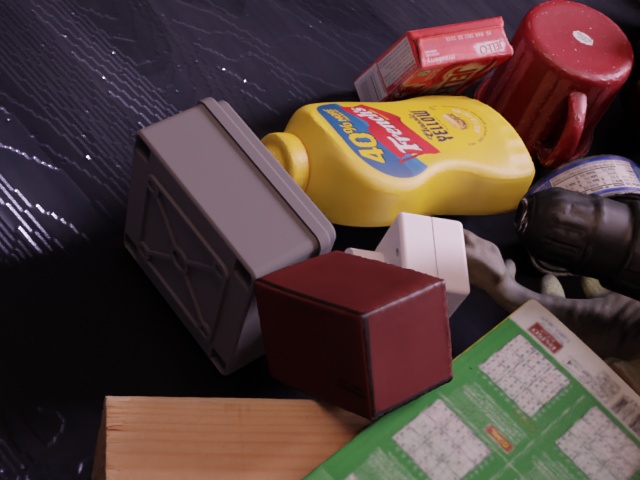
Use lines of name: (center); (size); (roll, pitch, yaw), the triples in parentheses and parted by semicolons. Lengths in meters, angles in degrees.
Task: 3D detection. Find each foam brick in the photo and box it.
foam brick: (0.015, 0.042, 0.496); (0.051, 0.053, 0.078); (-21, 23, -36)

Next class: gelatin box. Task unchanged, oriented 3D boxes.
gelatin box: (0.075, -0.115, 0.715); (0.073, 0.089, 0.030); (-13, 81, -25)

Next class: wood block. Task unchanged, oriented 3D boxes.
wood block: (-0.002, 0.134, 0.505); (0.206, 0.090, 0.091); (4, 52, -15)

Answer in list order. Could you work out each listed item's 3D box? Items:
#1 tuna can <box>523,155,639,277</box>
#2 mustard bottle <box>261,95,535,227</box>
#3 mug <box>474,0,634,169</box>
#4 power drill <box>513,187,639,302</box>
tuna can: (0.168, -0.015, 0.672); (0.086, 0.086, 0.034); (-2, 53, -19)
mustard bottle: (0.034, -0.049, 0.652); (0.191, 0.058, 0.096); (-8, 45, -34)
mug: (0.164, -0.103, 0.740); (0.093, 0.082, 0.117); (13, 51, -7)
power drill: (0.183, 0.056, 0.511); (0.184, 0.057, 0.187); (14, 44, -4)
